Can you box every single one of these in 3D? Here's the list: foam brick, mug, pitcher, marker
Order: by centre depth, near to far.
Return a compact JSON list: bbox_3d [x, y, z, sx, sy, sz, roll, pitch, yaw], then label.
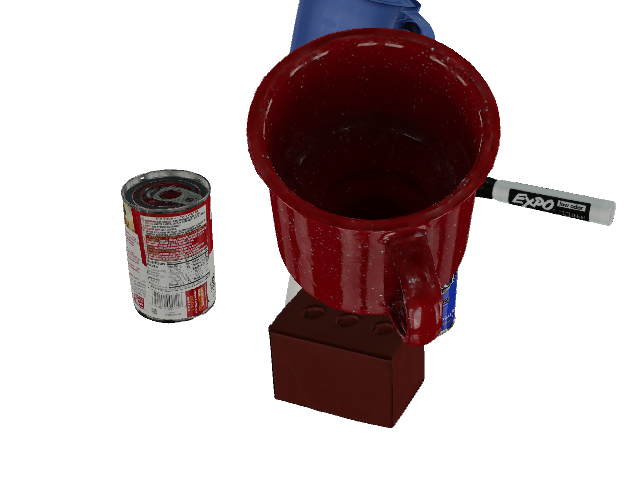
[{"bbox_3d":[0.024,-0.013,0.417,0.093,0.117,0.081,-16,-30,-7],"label":"mug"},{"bbox_3d":[0.016,0.067,0.621,0.078,0.051,0.052,11,31,22],"label":"foam brick"},{"bbox_3d":[0.166,-0.033,0.826,0.121,0.020,0.020,14,6,26],"label":"marker"},{"bbox_3d":[0.027,-0.164,1.188,0.145,0.243,0.149,10,21,-10],"label":"pitcher"}]

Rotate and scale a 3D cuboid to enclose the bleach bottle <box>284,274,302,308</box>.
[{"bbox_3d":[0.006,0.032,1.224,0.102,0.251,0.068,-1,16,-18],"label":"bleach bottle"}]

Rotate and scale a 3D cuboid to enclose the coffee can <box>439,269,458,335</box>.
[{"bbox_3d":[0.085,0.012,1.041,0.103,0.140,0.103,0,26,0],"label":"coffee can"}]

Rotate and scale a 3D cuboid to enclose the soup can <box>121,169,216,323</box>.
[{"bbox_3d":[-0.117,0.005,0.832,0.068,0.102,0.068,0,29,0],"label":"soup can"}]
